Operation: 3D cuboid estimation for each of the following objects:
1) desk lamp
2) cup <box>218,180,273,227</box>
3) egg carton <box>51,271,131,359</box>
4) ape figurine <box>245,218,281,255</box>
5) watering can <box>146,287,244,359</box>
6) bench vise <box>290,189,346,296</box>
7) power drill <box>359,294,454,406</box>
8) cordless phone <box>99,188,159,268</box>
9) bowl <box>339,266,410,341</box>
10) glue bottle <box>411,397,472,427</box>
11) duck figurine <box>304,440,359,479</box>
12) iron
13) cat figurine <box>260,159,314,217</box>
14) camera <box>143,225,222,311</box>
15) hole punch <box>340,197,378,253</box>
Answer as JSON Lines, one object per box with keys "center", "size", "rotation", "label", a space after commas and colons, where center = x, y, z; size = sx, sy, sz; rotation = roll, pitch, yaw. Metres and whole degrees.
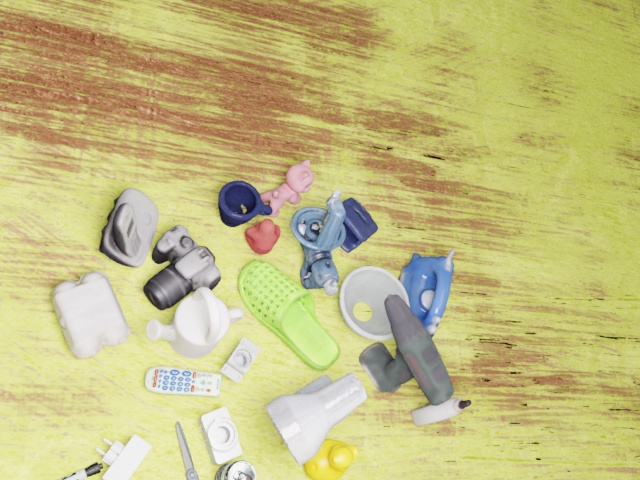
{"center": [-0.013, 0.314, 1.046], "size": [0.204, 0.213, 0.118], "rotation": [-27, 79, -30], "label": "desk lamp"}
{"center": [-0.166, -0.064, 1.221], "size": [0.118, 0.094, 0.091], "rotation": [16, 62, -15], "label": "cup"}
{"center": [-0.418, 0.135, 1.042], "size": [0.107, 0.069, 0.150], "rotation": [-22, 77, -29], "label": "egg carton"}
{"center": [-0.118, -0.015, 1.221], "size": [0.078, 0.092, 0.076], "rotation": [13, 63, -17], "label": "ape figurine"}
{"center": [-0.222, 0.152, 1.043], "size": [0.173, 0.193, 0.101], "rotation": [-34, 83, -31], "label": "watering can"}
{"center": [0.021, 0.000, 1.197], "size": [0.122, 0.219, 0.207], "rotation": [-24, 78, -29], "label": "bench vise"}
{"center": [0.164, 0.234, 1.158], "size": [0.076, 0.208, 0.229], "rotation": [-31, 81, -30], "label": "power drill"}
{"center": [-0.354, -0.042, 1.080], "size": [0.094, 0.184, 0.147], "rotation": [15, 62, -15], "label": "cordless phone"}
{"center": [0.108, 0.146, 1.252], "size": [0.168, 0.074, 0.167], "rotation": [9, 64, -19], "label": "bowl"}
{"center": [0.258, 0.344, 1.168], "size": [0.078, 0.173, 0.037], "rotation": [-14, 73, -27], "label": "glue bottle"}
{"center": [0.026, 0.419, 1.090], "size": [0.105, 0.086, 0.077], "rotation": [-11, 72, -26], "label": "duck figurine"}
{"center": [0.244, 0.142, 1.271], "size": [0.119, 0.141, 0.258], "rotation": [22, 61, -12], "label": "iron"}
{"center": [-0.065, -0.122, 1.275], "size": [0.128, 0.117, 0.067], "rotation": [-36, 84, -31], "label": "cat figurine"}
{"center": [-0.281, 0.059, 1.114], "size": [0.143, 0.100, 0.137], "rotation": [48, 59, 3], "label": "camera"}
{"center": [0.077, -0.045, 1.315], "size": [0.101, 0.091, 0.108], "rotation": [-38, 85, -31], "label": "hole punch"}
